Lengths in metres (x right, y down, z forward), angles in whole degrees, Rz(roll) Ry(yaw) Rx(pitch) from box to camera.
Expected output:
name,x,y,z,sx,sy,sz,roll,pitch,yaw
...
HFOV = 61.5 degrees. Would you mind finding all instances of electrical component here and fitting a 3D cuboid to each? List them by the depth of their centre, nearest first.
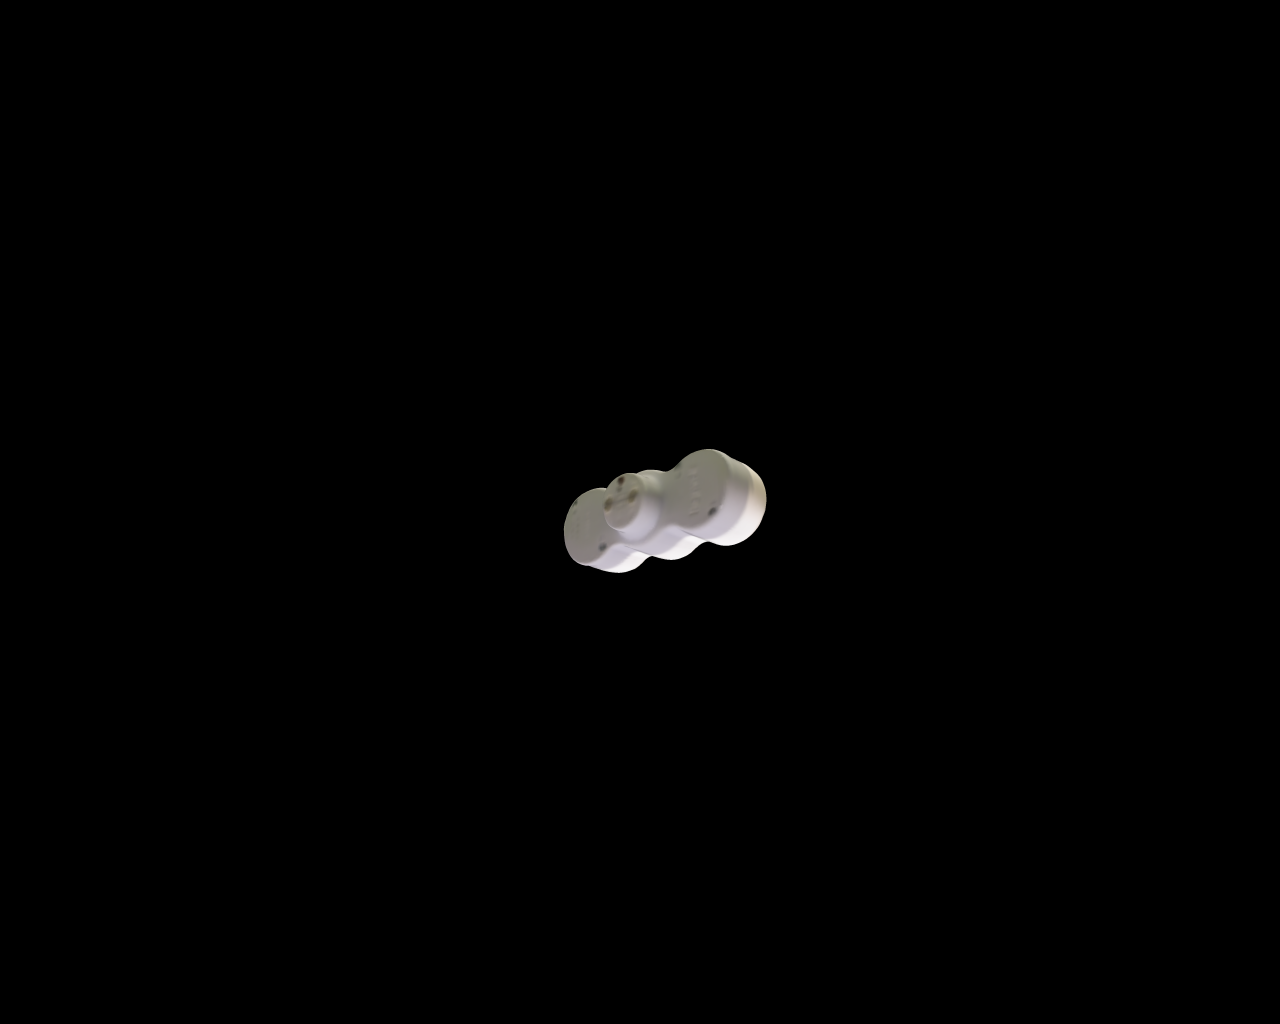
name,x,y,z,sx,sy,sz,roll,pitch,yaw
electrical component,0.001,-0.003,0.650,0.138,0.052,0.074,-17,-27,38
